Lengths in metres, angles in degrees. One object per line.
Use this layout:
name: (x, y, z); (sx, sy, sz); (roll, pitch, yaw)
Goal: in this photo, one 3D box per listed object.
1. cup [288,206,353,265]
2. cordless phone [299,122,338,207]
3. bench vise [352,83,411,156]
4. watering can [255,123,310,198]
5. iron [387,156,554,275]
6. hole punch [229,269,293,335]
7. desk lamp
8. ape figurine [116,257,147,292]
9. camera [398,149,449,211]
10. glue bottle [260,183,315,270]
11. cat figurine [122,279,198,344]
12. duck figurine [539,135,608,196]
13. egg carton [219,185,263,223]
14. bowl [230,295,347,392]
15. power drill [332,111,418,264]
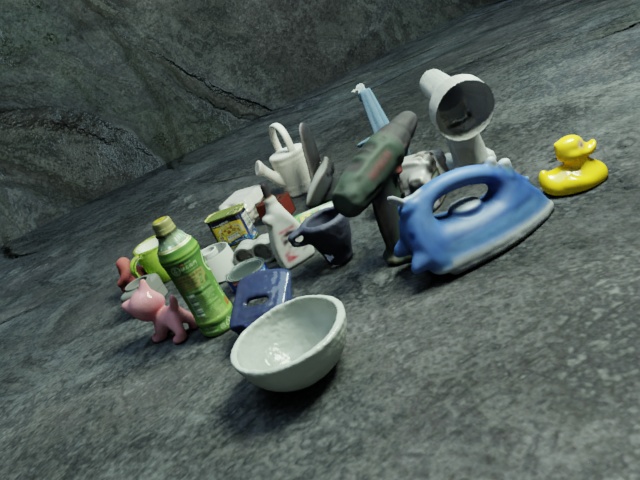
cup: (0.010, 0.004, 1.038); (0.118, 0.095, 0.091); (-26, 22, -3)
cordless phone: (-0.019, -0.183, 1.377); (0.094, 0.185, 0.147); (-22, 22, 8)
bench vise: (0.153, -0.256, 1.313); (0.122, 0.220, 0.206); (-32, 23, -18)
watering can: (-0.088, -0.214, 1.510); (0.100, 0.194, 0.173); (-2, 31, 44)
iron: (0.227, -0.053, 0.871); (0.258, 0.142, 0.118); (-27, 22, -5)
hole punch: (-0.086, 0.107, 0.906); (0.108, 0.091, 0.101); (-14, 24, 25)
desk lamp: (0.271, -0.236, 1.149); (0.118, 0.214, 0.203); (-25, 22, 0)
ape figurine: (-0.448, 0.080, 1.356); (0.078, 0.092, 0.076); (-32, 23, -17)
camera: (0.175, -0.120, 1.138); (0.136, 0.101, 0.143); (-11, 26, 32)
glue bottle: (-0.075, -0.031, 1.101); (0.078, 0.173, 0.037); (-34, 23, -21)
cat figurine: (-0.298, 0.127, 1.052); (0.127, 0.118, 0.067); (-8, 27, 36)
duck figurine: (0.403, -0.126, 0.927); (0.104, 0.086, 0.077); (-19, 22, 14)
egg carton: (-0.198, -0.089, 1.510); (0.107, 0.069, 0.150); (-13, 24, 27)
bowl: (-0.031, 0.150, 0.771); (0.167, 0.075, 0.167); (-21, 22, 9)
power drill: (0.121, -0.078, 0.952); (0.075, 0.209, 0.230); (0, 32, 46)
